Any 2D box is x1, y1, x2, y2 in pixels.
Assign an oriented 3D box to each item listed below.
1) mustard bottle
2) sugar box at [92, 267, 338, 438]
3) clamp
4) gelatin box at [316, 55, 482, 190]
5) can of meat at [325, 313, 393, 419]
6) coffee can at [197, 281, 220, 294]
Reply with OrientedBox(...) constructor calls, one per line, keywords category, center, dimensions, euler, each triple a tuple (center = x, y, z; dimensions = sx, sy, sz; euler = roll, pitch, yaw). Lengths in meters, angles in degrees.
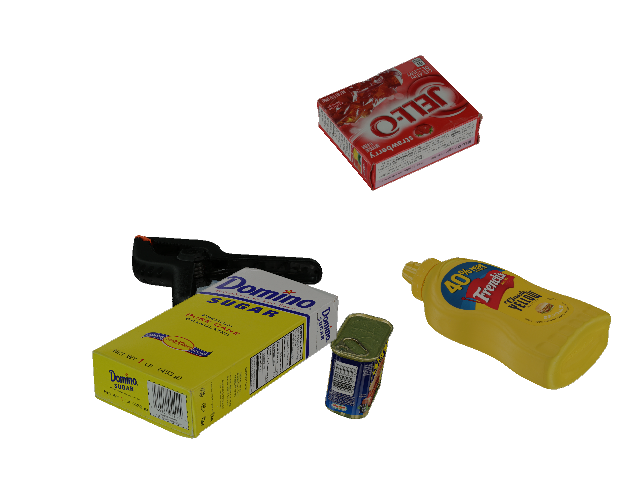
OrientedBox(category="mustard bottle", center=(0.150, 0.061, 0.943), dimensions=(0.192, 0.058, 0.096), euler=(25, 40, 38))
OrientedBox(category="sugar box", center=(-0.072, 0.076, 0.786), dimensions=(0.093, 0.048, 0.175), euler=(17, 31, 30))
OrientedBox(category="clamp", center=(-0.126, 0.030, 1.037), dimensions=(0.210, 0.036, 0.164), euler=(13, 21, 40))
OrientedBox(category="gelatin box", center=(0.053, -0.082, 0.726), dimensions=(0.089, 0.073, 0.030), euler=(-25, -36, -16))
OrientedBox(category="can of meat", center=(0.043, 0.146, 1.237), dimensions=(0.057, 0.084, 0.102), euler=(14, 25, 12))
OrientedBox(category="coffee can", center=(-0.130, 0.115, 1.367), dimensions=(0.103, 0.140, 0.103), euler=(3, 19, -1))
